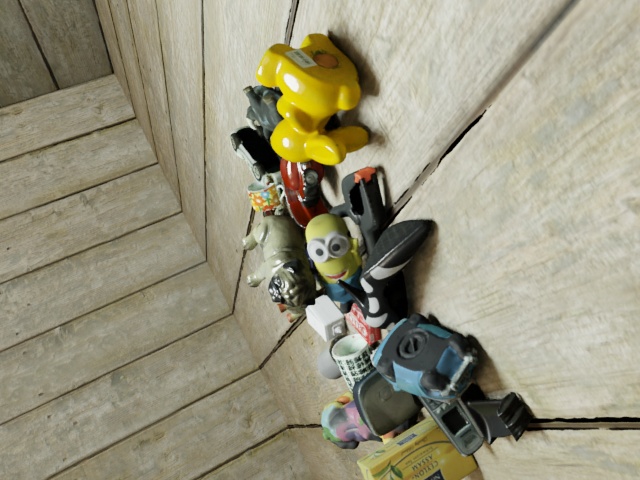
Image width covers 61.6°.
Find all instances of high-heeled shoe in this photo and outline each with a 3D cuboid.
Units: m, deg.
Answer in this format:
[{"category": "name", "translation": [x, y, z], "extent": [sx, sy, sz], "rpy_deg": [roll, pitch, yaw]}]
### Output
[{"category": "high-heeled shoe", "translation": [0.124, 0.065, 0.791], "extent": [0.145, 0.086, 0.248], "rpy_deg": [34, 145, -10]}]

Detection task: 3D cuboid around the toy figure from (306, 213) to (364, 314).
[{"category": "toy figure", "translation": [0.027, 0.039, 0.893], "extent": [0.089, 0.082, 0.179], "rpy_deg": [49, 167, 52]}]

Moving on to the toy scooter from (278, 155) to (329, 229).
[{"category": "toy scooter", "translation": [-0.023, -0.082, 0.947], "extent": [0.183, 0.075, 0.135], "rpy_deg": [89, 163, -53]}]

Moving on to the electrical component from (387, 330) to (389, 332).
[{"category": "electrical component", "translation": [0.143, 0.194, 0.944], "extent": [0.063, 0.021, 0.093], "rpy_deg": [31, 143, 61]}]

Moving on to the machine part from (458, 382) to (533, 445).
[{"category": "machine part", "translation": [0.233, 0.236, 0.728], "extent": [0.139, 0.039, 0.084], "rpy_deg": [126, 123, -71]}]

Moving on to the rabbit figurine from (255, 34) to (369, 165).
[{"category": "rabbit figurine", "translation": [-0.008, -0.174, 0.749], "extent": [0.162, 0.122, 0.173], "rpy_deg": [39, 134, 8]}]

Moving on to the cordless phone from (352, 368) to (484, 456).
[{"category": "cordless phone", "translation": [0.150, 0.272, 0.833], "extent": [0.184, 0.146, 0.088], "rpy_deg": [50, 153, 25]}]

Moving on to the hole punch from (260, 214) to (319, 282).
[{"category": "hole punch", "translation": [-0.047, 0.012, 1.139], "extent": [0.142, 0.115, 0.092], "rpy_deg": [49, 115, 37]}]

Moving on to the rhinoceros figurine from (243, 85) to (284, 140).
[{"category": "rhinoceros figurine", "translation": [-0.079, -0.231, 0.953], "extent": [0.191, 0.073, 0.112], "rpy_deg": [33, 153, 56]}]

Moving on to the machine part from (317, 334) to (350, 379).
[{"category": "machine part", "translation": [0.044, 0.268, 1.222], "extent": [0.079, 0.079, 0.243], "rpy_deg": [60, 160, 15]}]

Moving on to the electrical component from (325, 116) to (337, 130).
[{"category": "electrical component", "translation": [-0.015, -0.197, 0.842], "extent": [0.119, 0.048, 0.075], "rpy_deg": [66, 161, 0]}]

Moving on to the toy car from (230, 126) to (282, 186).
[{"category": "toy car", "translation": [-0.126, -0.178, 1.129], "extent": [0.202, 0.073, 0.056], "rpy_deg": [51, 153, 37]}]

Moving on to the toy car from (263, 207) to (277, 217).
[{"category": "toy car", "translation": [-0.085, 0.003, 1.278], "extent": [0.089, 0.053, 0.201], "rpy_deg": [-120, 12, -49]}]

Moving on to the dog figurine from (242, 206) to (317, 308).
[{"category": "dog figurine", "translation": [-0.054, 0.024, 0.940], "extent": [0.191, 0.121, 0.172], "rpy_deg": [-179, 82, -69]}]

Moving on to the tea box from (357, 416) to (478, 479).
[{"category": "tea box", "translation": [0.160, 0.370, 0.885], "extent": [0.098, 0.170, 0.068], "rpy_deg": [62, 162, 4]}]

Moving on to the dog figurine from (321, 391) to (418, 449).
[{"category": "dog figurine", "translation": [0.094, 0.361, 1.061], "extent": [0.219, 0.192, 0.108], "rpy_deg": [91, 159, -83]}]

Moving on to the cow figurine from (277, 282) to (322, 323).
[{"category": "cow figurine", "translation": [-0.048, 0.115, 1.245], "extent": [0.085, 0.127, 0.194], "rpy_deg": [58, 174, 25]}]

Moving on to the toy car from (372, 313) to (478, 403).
[{"category": "toy car", "translation": [0.163, 0.181, 0.774], "extent": [0.102, 0.109, 0.162], "rpy_deg": [48, 159, -29]}]
